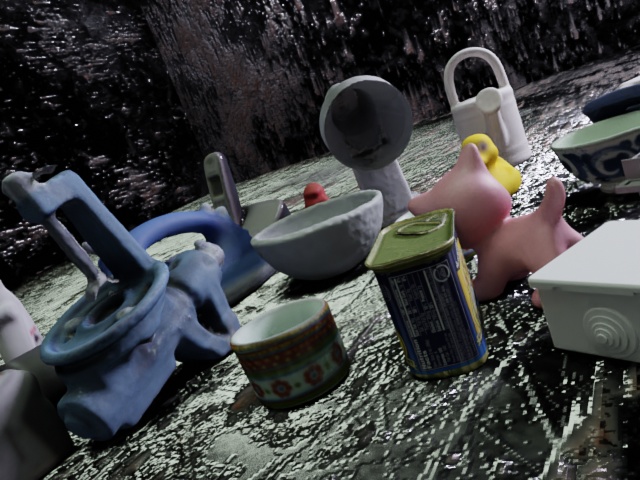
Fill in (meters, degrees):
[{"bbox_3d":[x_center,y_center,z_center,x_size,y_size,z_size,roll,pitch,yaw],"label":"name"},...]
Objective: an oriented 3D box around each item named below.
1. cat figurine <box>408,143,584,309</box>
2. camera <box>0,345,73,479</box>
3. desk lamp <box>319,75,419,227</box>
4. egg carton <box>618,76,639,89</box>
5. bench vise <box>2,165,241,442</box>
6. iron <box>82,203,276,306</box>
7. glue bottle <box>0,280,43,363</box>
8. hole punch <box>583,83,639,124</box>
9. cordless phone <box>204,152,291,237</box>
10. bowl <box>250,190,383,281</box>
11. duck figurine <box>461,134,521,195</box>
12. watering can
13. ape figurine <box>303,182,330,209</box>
[{"bbox_3d":[0.133,-0.016,0.433,0.067,0.118,0.127,-28,14,-32],"label":"cat figurine"},{"bbox_3d":[-0.263,0.134,0.488,0.142,0.101,0.137,-12,15,39],"label":"camera"},{"bbox_3d":[0.067,-0.126,0.821,0.118,0.214,0.203,-22,11,-2],"label":"desk lamp"},{"bbox_3d":[0.491,-0.206,0.798,0.150,0.069,0.107,-25,12,-19],"label":"egg carton"},{"bbox_3d":[-0.176,0.032,0.506,0.121,0.220,0.207,-18,12,16],"label":"bench vise"},{"bbox_3d":[-0.169,0.024,0.731,0.118,0.141,0.259,-9,16,46],"label":"iron"},{"bbox_3d":[-0.323,0.094,0.601,0.037,0.173,0.078,-25,12,-20],"label":"glue bottle"},{"bbox_3d":[0.364,-0.136,0.644,0.108,0.091,0.101,-9,17,47],"label":"hole punch"},{"bbox_3d":[-0.123,-0.055,0.905,0.147,0.185,0.094,-10,16,44],"label":"cordless phone"},{"bbox_3d":[0.006,0.002,0.685,0.167,0.075,0.167,-20,11,5],"label":"bowl"},{"bbox_3d":[0.215,-0.098,0.749,0.077,0.086,0.105,-12,15,38],"label":"duck figurine"},{"bbox_3d":[0.262,-0.208,0.904,0.101,0.194,0.172,-23,12,-9],"label":"watering can"},{"bbox_3d":[-0.001,-0.040,0.855,0.077,0.092,0.076,-18,12,17],"label":"ape figurine"}]
